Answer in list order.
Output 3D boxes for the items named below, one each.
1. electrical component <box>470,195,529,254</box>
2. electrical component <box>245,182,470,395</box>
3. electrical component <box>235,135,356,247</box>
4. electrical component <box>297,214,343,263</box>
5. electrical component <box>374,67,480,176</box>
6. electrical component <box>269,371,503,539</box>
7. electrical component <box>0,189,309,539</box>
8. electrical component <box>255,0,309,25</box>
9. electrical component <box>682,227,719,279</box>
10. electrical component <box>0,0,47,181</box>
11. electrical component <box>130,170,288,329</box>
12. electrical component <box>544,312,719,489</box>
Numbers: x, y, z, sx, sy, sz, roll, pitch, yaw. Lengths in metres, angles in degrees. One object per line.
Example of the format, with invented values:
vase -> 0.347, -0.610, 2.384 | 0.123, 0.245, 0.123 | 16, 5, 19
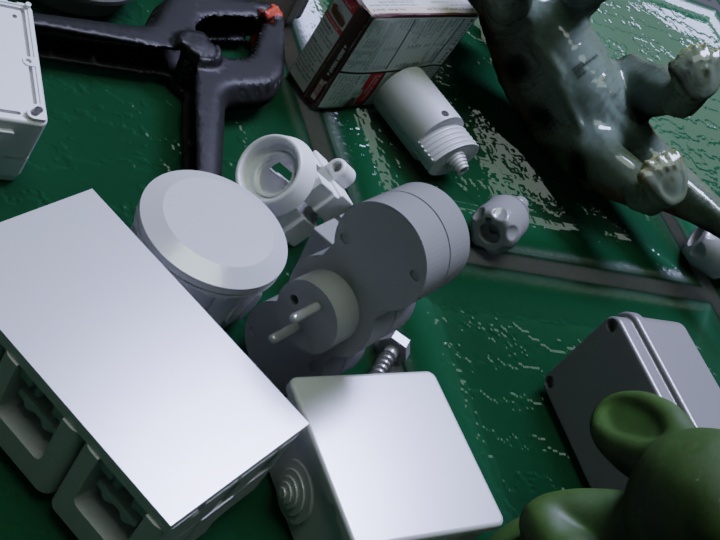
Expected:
electrical component -> 0.100, -0.036, 0.737 | 0.035, 0.035, 0.061 | 42, 36, 7
electrical component -> -0.014, 0.017, 0.513 | 0.074, 0.138, 0.052 | -26, 77, -48
electrical component -> -0.040, -0.048, 0.616 | 0.048, 0.066, 0.055 | 60, 10, 26
electrical component -> 0.000, 0.000, 0.617 | 0.055, 0.048, 0.066 | 40, 38, 17
electrical component -> 0.050, -0.099, 0.755 | 0.043, 0.043, 0.081 | -13, 59, -44
electrical component -> 0.007, 0.099, 0.517 | 0.100, 0.048, 0.099 | 1, 50, -36
electrical component -> -0.112, 0.048, 0.468 | 0.150, 0.061, 0.089 | 46, 39, 11
electrical component -> -0.067, -0.253, 0.772 | 0.056, 0.108, 0.108 | -5, 54, -37
electrical component -> 0.290, -0.010, 0.848 | 0.062, 0.043, 0.043 | 35, 38, -3
electrical component -> -0.201, -0.087, 0.546 | 0.062, 0.061, 0.096 | 5, 57, -35
electrical component -> -0.082, -0.009, 0.557 | 0.080, 0.051, 0.080 | 21, 41, -19
electrical component -> 0.166, 0.089, 0.625 | 0.057, 0.078, 0.113 | 8, 46, -35
